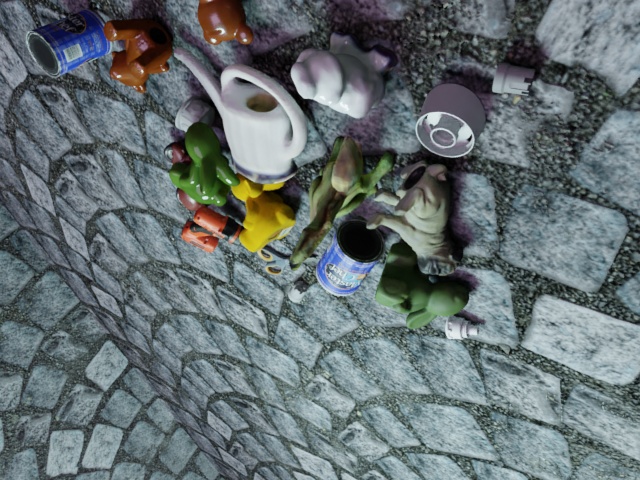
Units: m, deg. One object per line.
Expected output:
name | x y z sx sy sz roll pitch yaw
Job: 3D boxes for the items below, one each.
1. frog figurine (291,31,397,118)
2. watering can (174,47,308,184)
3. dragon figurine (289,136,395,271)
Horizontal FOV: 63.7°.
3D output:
frog figurine | 0.022 -0.235 0.776 0.137 0.162 0.120 42 144 0
watering can | -0.149 -0.238 0.988 0.351 0.105 0.219 32 143 31
dragon figurine | 0.003 -0.046 0.916 0.122 0.248 0.401 33 140 4
